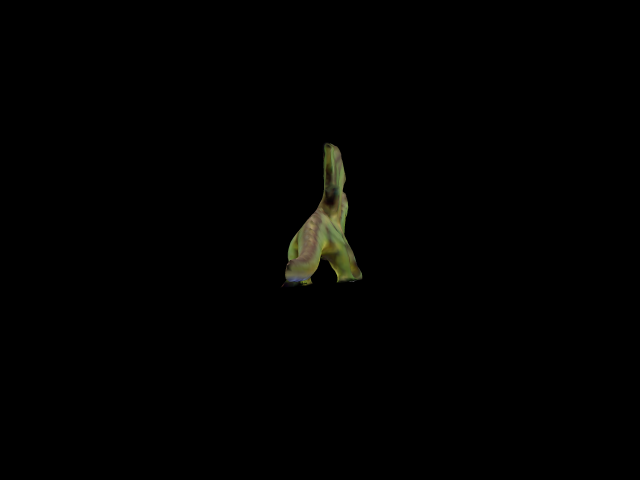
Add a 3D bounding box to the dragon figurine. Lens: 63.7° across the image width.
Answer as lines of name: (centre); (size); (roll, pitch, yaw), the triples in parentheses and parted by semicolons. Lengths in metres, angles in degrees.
dragon figurine: (0.003, -0.043, 0.850); (0.122, 0.244, 0.408); (-1, -7, 8)
